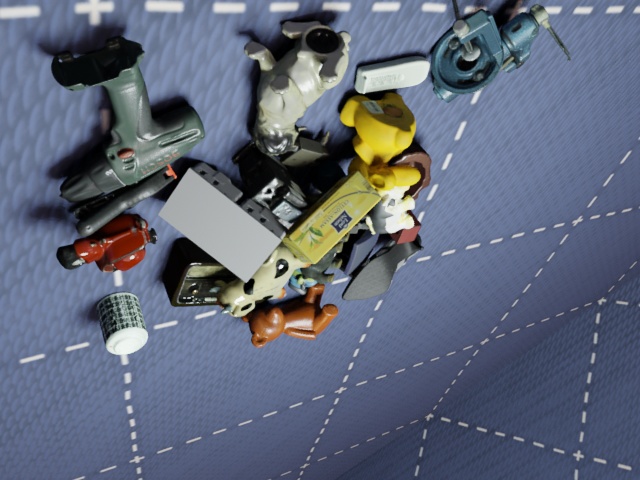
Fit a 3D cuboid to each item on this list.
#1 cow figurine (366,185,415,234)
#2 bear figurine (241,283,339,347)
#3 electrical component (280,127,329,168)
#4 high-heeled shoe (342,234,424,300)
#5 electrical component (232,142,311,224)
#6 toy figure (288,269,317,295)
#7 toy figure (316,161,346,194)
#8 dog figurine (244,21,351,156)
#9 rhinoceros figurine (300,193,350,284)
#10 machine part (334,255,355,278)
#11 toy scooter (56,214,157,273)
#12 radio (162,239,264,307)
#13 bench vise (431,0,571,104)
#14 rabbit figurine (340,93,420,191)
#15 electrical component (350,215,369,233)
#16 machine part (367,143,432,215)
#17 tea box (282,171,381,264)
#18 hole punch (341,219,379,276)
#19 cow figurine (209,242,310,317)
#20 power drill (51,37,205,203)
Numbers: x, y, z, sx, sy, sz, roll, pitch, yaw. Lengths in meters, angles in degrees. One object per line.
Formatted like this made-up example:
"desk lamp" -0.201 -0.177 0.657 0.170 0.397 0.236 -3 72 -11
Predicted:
"cow figurine" 0.133 -0.075 1.063 0.098 0.068 0.167 -19 146 -3
"bear figurine" -0.076 0.177 1.280 0.196 0.120 0.131 3 130 -31
"electrical component" -0.028 -0.164 0.949 0.102 0.045 0.078 4 161 -36
"high-heeled shoe" 0.139 0.055 1.265 0.249 0.145 0.086 -29 104 -8
"electrical component" -0.078 -0.091 0.920 0.058 0.134 0.114 -42 142 14
"toy figure" -0.023 0.043 1.178 0.089 0.082 0.180 -1 139 -38
"toy figure" 0.035 -0.091 1.063 0.058 0.064 0.154 -64 152 -27
"dog figurine" -0.032 -0.226 0.836 0.172 0.121 0.190 -19 158 -11
"rhinoceros figurine" -0.002 -0.003 1.062 0.073 0.112 0.190 -56 156 -52
"machine part" 0.082 0.074 1.307 0.039 0.084 0.138 -60 151 -1
"toy scooter" -0.318 0.002 0.865 0.135 0.075 0.184 -27 176 7
"radio" -0.194 0.068 1.088 0.229 0.073 0.131 4 132 -39
"bench vise" 0.274 -0.321 0.885 0.224 0.129 0.240 -23 168 23
"rabbit figurine" 0.109 -0.156 0.964 0.122 0.162 0.173 -18 148 -36
"electrical component" 0.056 -0.042 1.142 0.094 0.063 0.021 -1 133 -9
"machine part" 0.147 -0.127 1.109 0.179 0.056 0.179 -19 145 -14
"tea box" 0.016 -0.038 0.947 0.169 0.068 0.098 -45 -171 -10
"hole punch" 0.086 0.008 1.209 0.116 0.092 0.142 -15 140 -27
"cow figurine" -0.121 0.079 1.019 0.127 0.085 0.195 3 136 -48
"power drill" -0.283 -0.156 0.737 0.232 0.086 0.207 -24 141 -11
